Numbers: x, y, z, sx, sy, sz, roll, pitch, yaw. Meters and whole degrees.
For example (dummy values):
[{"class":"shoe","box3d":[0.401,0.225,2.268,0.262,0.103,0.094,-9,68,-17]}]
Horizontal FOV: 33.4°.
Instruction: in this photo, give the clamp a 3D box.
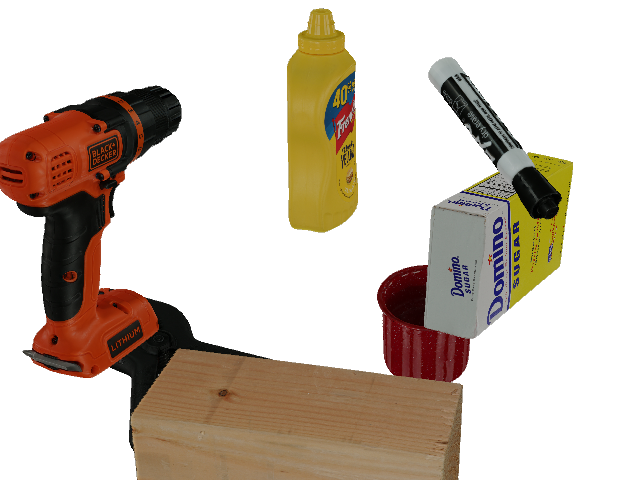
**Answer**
[{"class":"clamp","box3d":[-0.138,0.104,0.989,0.164,0.036,0.210,-16,39,-30]}]

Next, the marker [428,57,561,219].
[{"class":"marker","box3d":[0.095,-0.057,0.585,0.020,0.121,0.020,-19,-37,-15]}]

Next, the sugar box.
[{"class":"sugar box","box3d":[0.135,0.000,0.790,0.048,0.093,0.175,12,23,27]}]

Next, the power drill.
[{"class":"power drill","box3d":[-0.158,-0.010,0.771,0.057,0.188,0.184,11,24,25]}]

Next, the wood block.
[{"class":"wood block","box3d":[-0.013,0.143,0.726,0.206,0.090,0.090,6,28,14]}]

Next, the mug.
[{"class":"mug","box3d":[0.109,0.078,1.009,0.117,0.081,0.093,-29,44,-31]}]

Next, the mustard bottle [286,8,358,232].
[{"class":"mustard bottle","box3d":[0.002,-0.111,0.954,0.058,0.192,0.096,9,28,21]}]
